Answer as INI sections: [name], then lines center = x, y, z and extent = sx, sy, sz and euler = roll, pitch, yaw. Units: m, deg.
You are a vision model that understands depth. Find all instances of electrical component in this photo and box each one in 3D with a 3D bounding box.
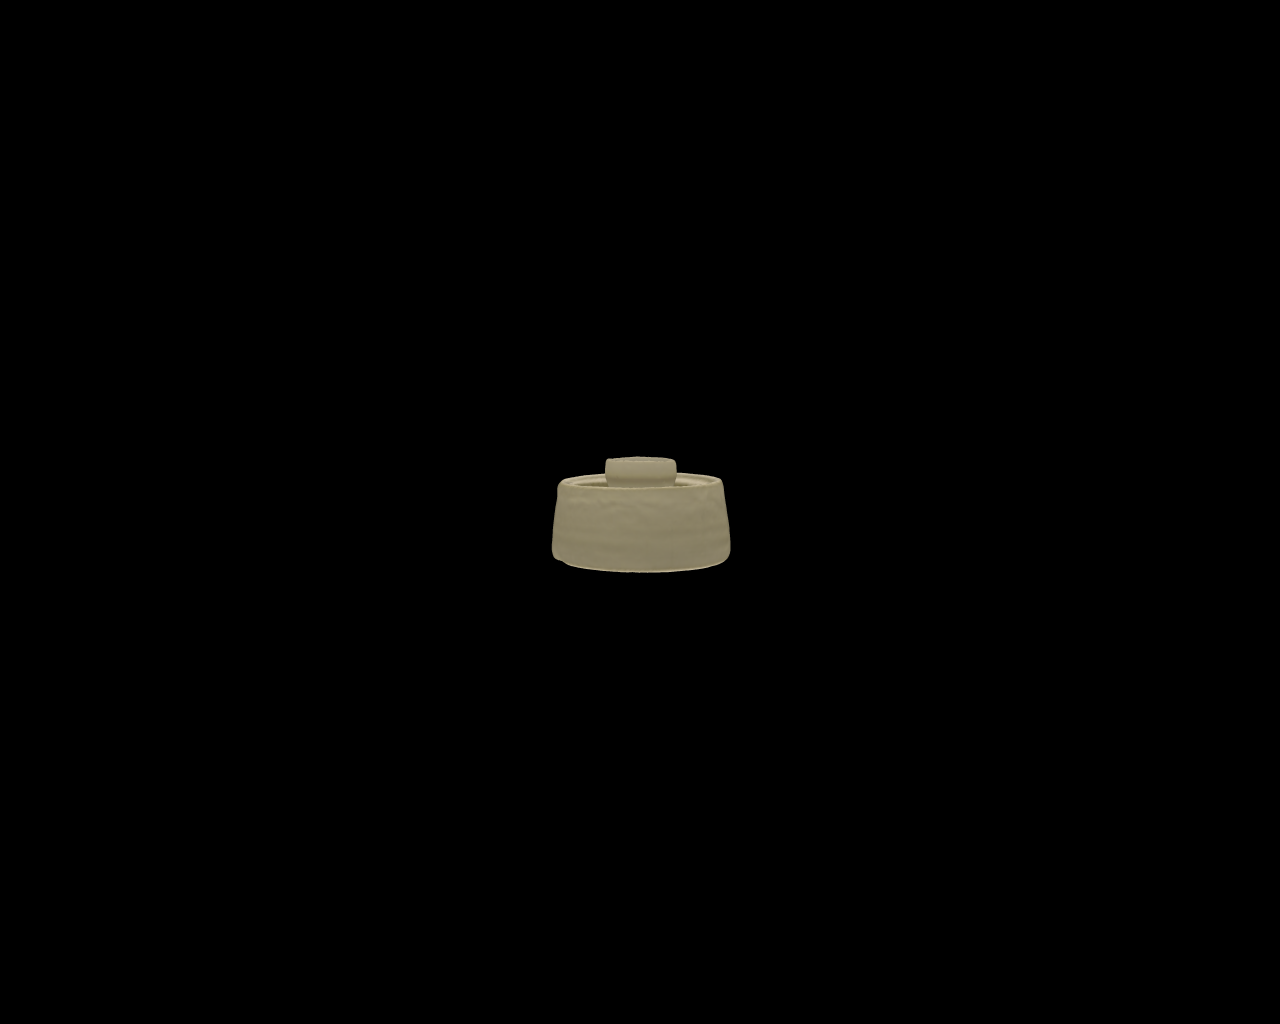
[electrical component]
center = 0.001, -0.003, 0.650
extent = 0.108, 0.060, 0.108
euler = 0, 8, 0
